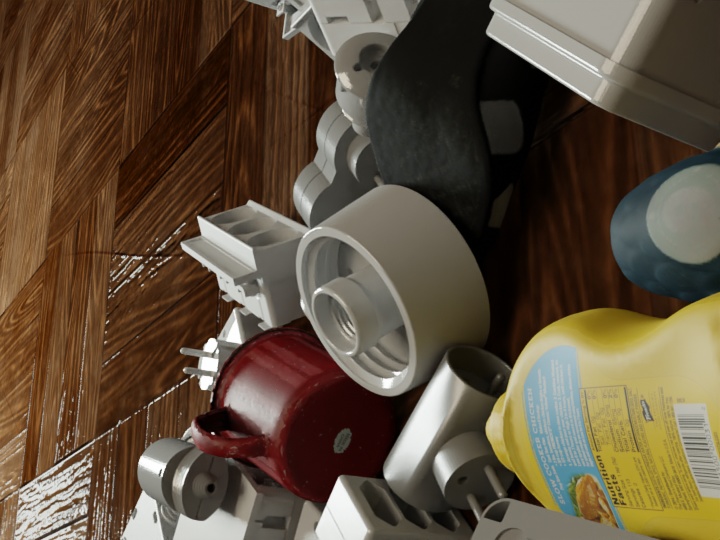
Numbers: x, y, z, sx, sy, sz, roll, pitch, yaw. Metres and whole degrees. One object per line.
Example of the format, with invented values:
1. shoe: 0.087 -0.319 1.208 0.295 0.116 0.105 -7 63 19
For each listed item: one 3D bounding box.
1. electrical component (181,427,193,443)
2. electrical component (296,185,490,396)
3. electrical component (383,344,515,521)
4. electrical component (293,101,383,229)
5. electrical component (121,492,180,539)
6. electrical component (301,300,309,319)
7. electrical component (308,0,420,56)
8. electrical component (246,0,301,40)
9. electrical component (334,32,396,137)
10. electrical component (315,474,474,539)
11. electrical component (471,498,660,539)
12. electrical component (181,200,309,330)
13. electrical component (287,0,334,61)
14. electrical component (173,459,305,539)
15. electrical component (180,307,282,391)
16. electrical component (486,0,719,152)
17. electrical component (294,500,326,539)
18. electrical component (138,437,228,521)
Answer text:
1. electrical component: -0.116 0.135 0.802 0.048 0.062 0.048 3 97 26
2. electrical component: 0.010 0.016 0.573 0.108 0.060 0.108 36 141 36
3. electrical component: 0.052 0.091 0.534 0.077 0.044 0.079 -64 31 26
4. electrical component: 0.008 -0.073 0.673 0.138 0.052 0.073 -66 30 21
5. electrical component: -0.154 0.223 0.860 0.099 0.048 0.099 -63 32 27
6. electrical component: 0.000 0.000 0.669 0.081 0.043 0.043 -54 36 38
7. electrical component: 0.023 -0.153 0.619 0.089 0.055 0.050 7 51 33
8. electrical component: -0.057 -0.228 0.843 0.042 0.064 0.081 -16 66 61
9. electrical component: 0.007 -0.100 0.611 0.062 0.048 0.048 102 165 -61
10. electrical component: 0.012 0.154 0.562 0.076 0.066 0.047 -68 29 18
11. electrical component: 0.089 0.138 0.388 0.113 0.057 0.078 5 59 47
12. electrical component: -0.071 -0.005 0.773 0.121 0.079 0.063 27 133 61
13. electrical component: 0.014 -0.189 0.688 0.121 0.079 0.063 -30 25 55
14. electrical component: -0.085 0.213 0.722 0.105 0.060 0.186 34 109 60
15. electrical component: -0.093 0.071 0.778 0.047 0.076 0.083 -58 34 33
16. electrical component: 0.114 -0.102 0.461 0.057 0.078 0.113 -64 30 18
17. electrical component: -0.034 0.181 0.626 0.047 0.076 0.083 28 104 61
18. electrical component: -0.109 0.133 0.685 0.081 0.043 0.043 -3 77 62
